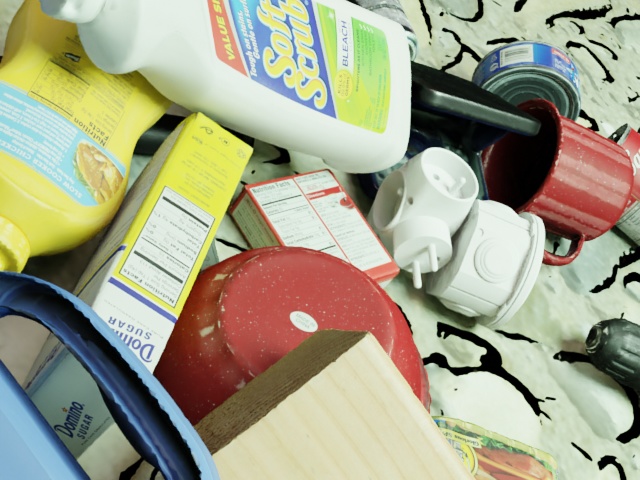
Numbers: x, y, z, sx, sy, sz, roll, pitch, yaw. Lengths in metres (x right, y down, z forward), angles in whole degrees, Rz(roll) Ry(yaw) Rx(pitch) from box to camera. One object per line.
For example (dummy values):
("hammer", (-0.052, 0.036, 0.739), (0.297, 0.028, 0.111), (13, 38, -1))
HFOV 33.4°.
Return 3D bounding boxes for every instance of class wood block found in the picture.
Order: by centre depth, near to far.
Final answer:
("wood block", (0.036, 0.147, 0.463), (0.090, 0.091, 0.206), (-37, 94, -13))

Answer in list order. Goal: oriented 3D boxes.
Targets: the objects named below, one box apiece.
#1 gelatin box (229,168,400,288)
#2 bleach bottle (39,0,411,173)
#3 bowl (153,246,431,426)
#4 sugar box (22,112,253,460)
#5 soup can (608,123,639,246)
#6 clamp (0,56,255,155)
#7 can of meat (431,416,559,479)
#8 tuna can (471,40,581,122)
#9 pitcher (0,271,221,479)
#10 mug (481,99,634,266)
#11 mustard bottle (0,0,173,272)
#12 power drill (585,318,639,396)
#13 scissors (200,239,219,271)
("gelatin box", (-0.004, 0.001, 0.668), (0.073, 0.030, 0.089), (-17, 64, -41))
("bleach bottle", (-0.045, -0.102, 0.593), (0.250, 0.068, 0.102), (6, 84, -51))
("bowl", (-0.012, 0.057, 0.556), (0.162, 0.055, 0.162), (8, 49, -10))
("sugar box", (-0.094, 0.021, 0.539), (0.048, 0.093, 0.176), (32, 43, -16))
("soup can", (0.263, -0.036, 0.858), (0.102, 0.069, 0.068), (40, 42, 0))
("clamp", (-0.143, -0.073, 0.630), (0.164, 0.036, 0.209), (42, 44, 3))
("can of meat", (0.085, 0.152, 0.579), (0.102, 0.058, 0.084), (24, 42, -17))
("tuna can", (0.162, -0.113, 0.842), (0.086, 0.086, 0.033), (24, 45, -16))
("pitcher", (-0.160, 0.080, 0.410), (0.148, 0.145, 0.243), (-22, 66, -41))
("mug", (0.175, -0.036, 0.789), (0.081, 0.093, 0.117), (20, 64, -26))
("mustard bottle", (-0.141, -0.050, 0.550), (0.096, 0.058, 0.191), (37, 49, -22))
("power drill", (0.283, 0.041, 0.769), (0.184, 0.057, 0.187), (25, 69, -17))
("scissors", (-0.037, 0.061, 0.601), (0.096, 0.016, 0.201), (18, 47, -18))
